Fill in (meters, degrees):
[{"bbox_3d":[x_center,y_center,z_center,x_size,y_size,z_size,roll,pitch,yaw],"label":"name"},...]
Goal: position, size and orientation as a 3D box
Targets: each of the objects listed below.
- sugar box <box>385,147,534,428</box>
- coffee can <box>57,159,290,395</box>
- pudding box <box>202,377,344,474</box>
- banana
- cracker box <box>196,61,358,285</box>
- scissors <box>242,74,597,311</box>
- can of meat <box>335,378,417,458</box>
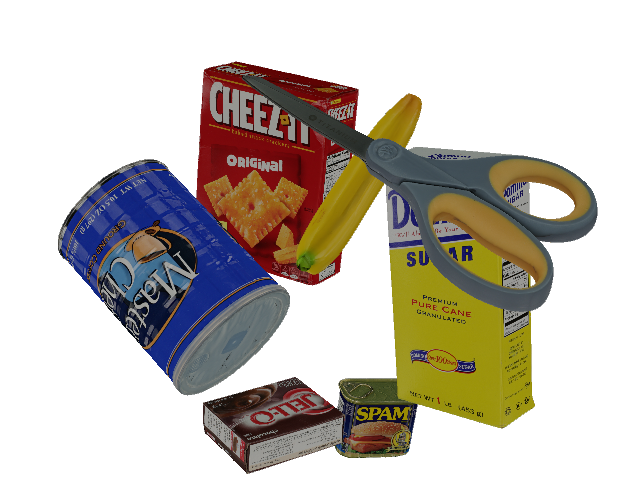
[{"bbox_3d":[0.093,0.029,0.716,0.094,0.176,0.048,9,22,42],"label":"sugar box"},{"bbox_3d":[-0.105,0.026,0.767,0.140,0.103,0.102,45,18,19],"label":"coffee can"},{"bbox_3d":[-0.046,0.179,1.047,0.113,0.039,0.090,-14,25,-31],"label":"pudding box"},{"bbox_3d":[0.031,-0.040,0.919,0.037,0.197,0.070,36,-23,-9],"label":"banana"},{"bbox_3d":[-0.054,-0.074,1.172,0.164,0.214,0.072,17,24,27],"label":"cracker box"},{"bbox_3d":[0.053,-0.043,0.528,0.096,0.016,0.202,-26,54,-22],"label":"scissors"},{"bbox_3d":[0.069,0.223,1.337,0.102,0.084,0.057,2,22,-15],"label":"can of meat"}]
